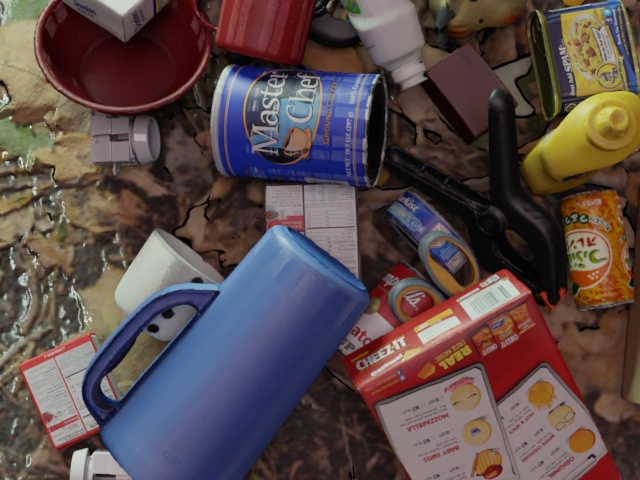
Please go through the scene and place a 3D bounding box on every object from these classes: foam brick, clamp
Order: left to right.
[{"bbox_3d":[-0.012,-0.214,1.014,0.171,0.039,0.120,12,96,6],"label":"clamp"},{"bbox_3d":[0.139,-0.136,0.994,0.053,0.051,0.078,-36,85,-2],"label":"foam brick"},{"bbox_3d":[0.162,-0.031,0.952,0.210,0.165,0.036,51,55,-2],"label":"clamp"}]

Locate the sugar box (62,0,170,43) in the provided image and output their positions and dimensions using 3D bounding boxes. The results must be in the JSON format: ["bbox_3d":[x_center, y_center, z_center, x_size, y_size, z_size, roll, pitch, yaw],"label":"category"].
[{"bbox_3d":[-0.158,-0.270,0.986,0.093,0.048,0.176,35,68,12],"label":"sugar box"}]

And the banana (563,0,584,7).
[{"bbox_3d":[0.293,-0.304,1.009,0.198,0.037,0.069,-39,84,-1],"label":"banana"}]

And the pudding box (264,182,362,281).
[{"bbox_3d":[-0.007,0.001,0.995,0.090,0.039,0.113,-2,88,1],"label":"pudding box"}]

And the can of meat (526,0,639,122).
[{"bbox_3d":[0.245,-0.168,0.991,0.084,0.057,0.102,-10,86,-1],"label":"can of meat"}]

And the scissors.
[{"bbox_3d":[0.133,0.080,0.949,0.096,0.016,0.201,-37,114,-4],"label":"scissors"}]

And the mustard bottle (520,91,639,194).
[{"bbox_3d":[0.232,-0.086,0.916,0.096,0.191,0.058,-29,85,-1],"label":"mustard bottle"}]

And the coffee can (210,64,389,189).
[{"bbox_3d":[-0.016,-0.102,0.959,0.140,0.102,0.103,6,85,13],"label":"coffee can"}]

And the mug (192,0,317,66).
[{"bbox_3d":[-0.059,-0.207,0.956,0.117,0.093,0.081,14,101,4],"label":"mug"}]

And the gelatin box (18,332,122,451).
[{"bbox_3d":[-0.228,0.141,0.995,0.073,0.030,0.089,-25,85,-1],"label":"gelatin box"}]

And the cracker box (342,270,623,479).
[{"bbox_3d":[0.141,0.155,0.922,0.164,0.072,0.213,-30,112,0],"label":"cracker box"}]

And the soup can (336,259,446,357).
[{"bbox_3d":[0.063,0.077,0.970,0.068,0.068,0.102,44,87,5],"label":"soup can"}]

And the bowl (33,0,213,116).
[{"bbox_3d":[-0.180,-0.172,0.991,0.162,0.055,0.162,2,64,-5],"label":"bowl"}]

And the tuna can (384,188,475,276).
[{"bbox_3d":[0.098,-0.005,0.968,0.034,0.086,0.086,-45,85,-1],"label":"tuna can"}]

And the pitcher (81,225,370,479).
[{"bbox_3d":[-0.078,0.103,0.920,0.145,0.149,0.243,42,97,32],"label":"pitcher"}]

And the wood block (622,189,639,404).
[{"bbox_3d":[0.333,0.048,0.953,0.090,0.091,0.206,6,85,2],"label":"wood block"}]

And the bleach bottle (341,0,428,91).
[{"bbox_3d":[0.031,-0.253,0.955,0.068,0.102,0.251,-26,97,-2],"label":"bleach bottle"}]
